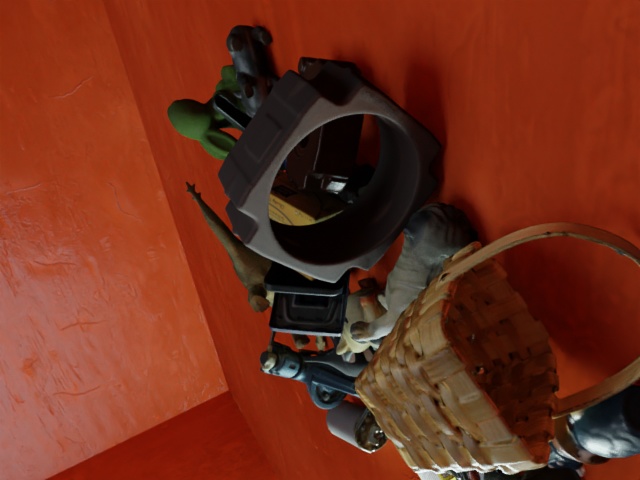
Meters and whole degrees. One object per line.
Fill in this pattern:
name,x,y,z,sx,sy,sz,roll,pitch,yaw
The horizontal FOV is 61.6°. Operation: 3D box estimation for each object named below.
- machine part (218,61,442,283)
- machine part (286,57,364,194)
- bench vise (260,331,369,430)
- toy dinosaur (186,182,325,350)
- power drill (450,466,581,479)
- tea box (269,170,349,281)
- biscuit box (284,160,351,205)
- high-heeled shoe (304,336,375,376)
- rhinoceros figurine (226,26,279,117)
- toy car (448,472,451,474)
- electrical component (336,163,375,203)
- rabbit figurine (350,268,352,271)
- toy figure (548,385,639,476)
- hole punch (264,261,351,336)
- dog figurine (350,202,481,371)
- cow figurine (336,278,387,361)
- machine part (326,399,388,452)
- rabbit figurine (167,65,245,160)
machine part,0.011,-0.067,0.571,0.201,0.201,0.087,-53,39,13
machine part,-0.001,-0.145,0.684,0.179,0.056,0.179,-177,90,-70
bench vise,0.007,0.252,1.014,0.241,0.129,0.223,9,155,46
toy dinosaur,-0.117,0.072,1.114,0.470,0.105,0.199,55,175,-28
power drill,0.214,0.275,0.632,0.232,0.086,0.207,64,156,7
tea box,-0.042,-0.028,0.744,0.170,0.068,0.098,28,128,39
biscuit box,0.017,-0.079,0.791,0.203,0.059,0.062,48,152,43
high-heeled shoe,0.038,0.123,0.975,0.086,0.145,0.249,66,-160,-62
rhinoceros figurine,-0.115,-0.264,0.912,0.112,0.073,0.190,29,137,57
toy car,0.151,0.253,0.800,0.202,0.056,0.073,57,157,29
electrical component,0.048,-0.074,0.710,0.094,0.063,0.021,51,154,41
rabbit figurine,-0.002,-0.003,0.881,0.173,0.122,0.162,54,155,-9
toy figure,0.245,0.172,0.480,0.064,0.058,0.154,54,157,21
hole punch,-0.014,0.071,0.760,0.116,0.142,0.092,-70,-22,-59
dog figurine,0.142,0.068,0.599,0.172,0.121,0.190,31,133,3
cow figurine,0.073,0.128,0.837,0.195,0.085,0.127,-9,97,68
machine part,0.073,0.372,1.089,0.079,0.079,0.243,67,161,2
rabbit figurine,-0.195,-0.229,1.008,0.121,0.170,0.159,6,116,68
